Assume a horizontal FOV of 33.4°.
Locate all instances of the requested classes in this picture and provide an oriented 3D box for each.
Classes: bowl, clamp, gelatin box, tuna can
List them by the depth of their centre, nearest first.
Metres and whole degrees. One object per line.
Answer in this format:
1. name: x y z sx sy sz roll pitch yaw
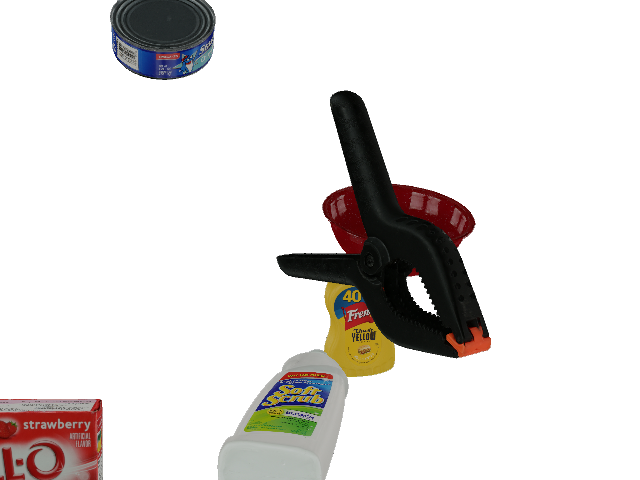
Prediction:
1. gelatin box: -0.155 0.119 0.539 0.089 0.073 0.030 1 6 -4
2. clamp: 0.047 0.001 0.760 0.036 0.165 0.210 -11 37 -37
3. tuna can: -0.130 -0.172 0.885 0.086 0.086 0.034 0 -42 -8
4. bowl: 0.080 -0.006 1.133 0.162 0.055 0.162 5 25 -2

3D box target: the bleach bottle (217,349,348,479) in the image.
1. bleach bottle: -0.029 0.176 1.095 0.102 0.068 0.250 4 19 7

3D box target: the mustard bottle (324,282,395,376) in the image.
1. mustard bottle: 0.054 0.088 1.443 0.096 0.192 0.058 -4 22 -9
